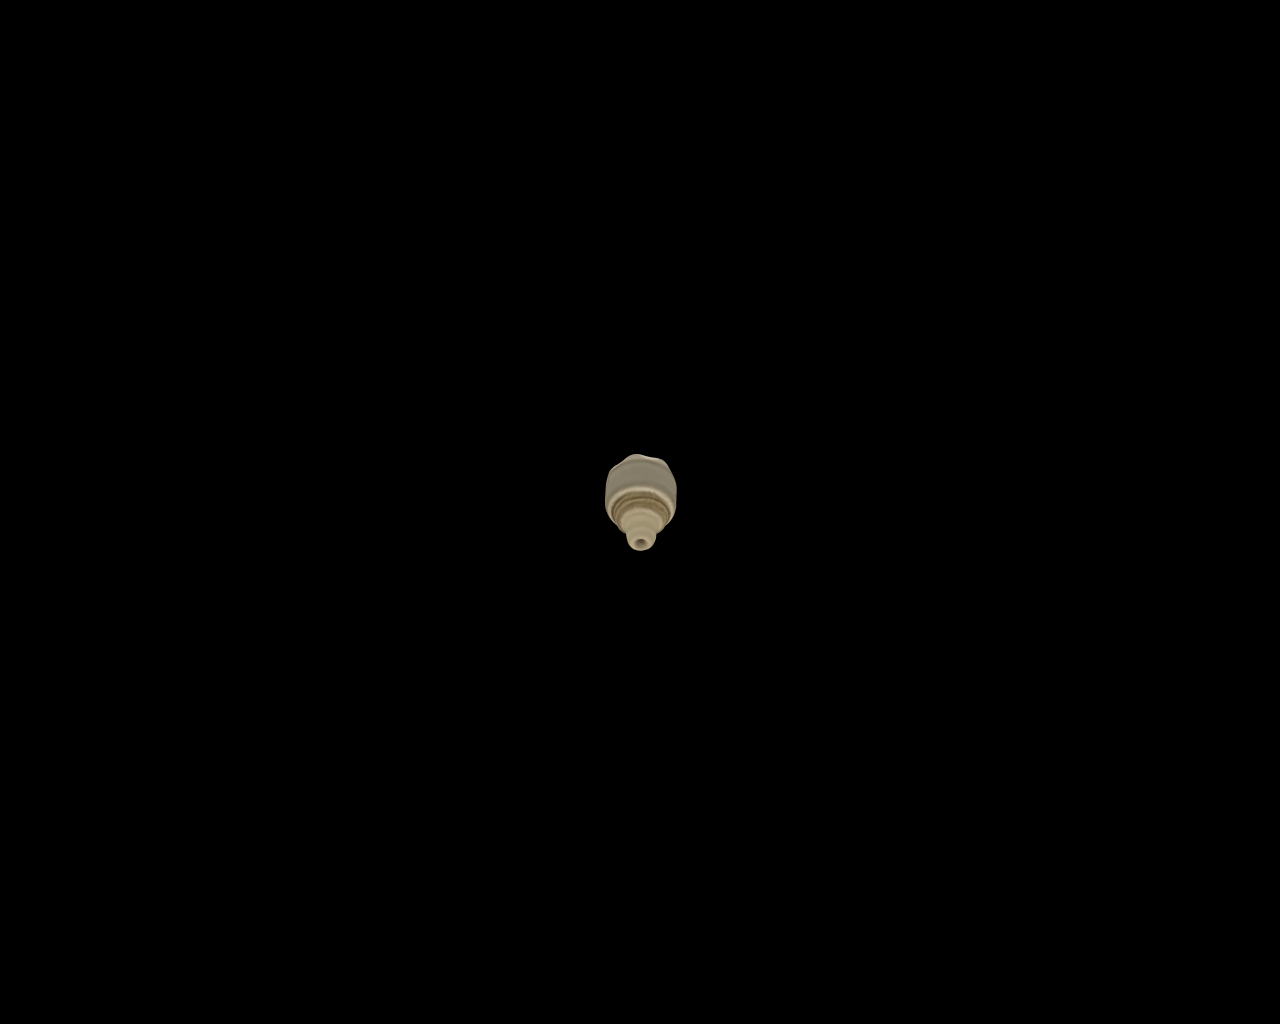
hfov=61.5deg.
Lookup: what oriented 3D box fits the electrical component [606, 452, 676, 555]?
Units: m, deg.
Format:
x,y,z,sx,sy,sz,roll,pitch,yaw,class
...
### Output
x,y,z,sx,sy,sz,roll,pitch,yaw,class
0.001,-0.003,0.650,0.043,0.062,0.043,0,-44,0,electrical component
